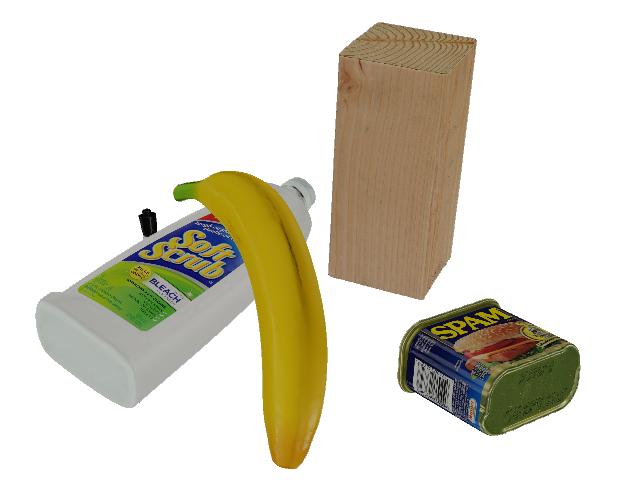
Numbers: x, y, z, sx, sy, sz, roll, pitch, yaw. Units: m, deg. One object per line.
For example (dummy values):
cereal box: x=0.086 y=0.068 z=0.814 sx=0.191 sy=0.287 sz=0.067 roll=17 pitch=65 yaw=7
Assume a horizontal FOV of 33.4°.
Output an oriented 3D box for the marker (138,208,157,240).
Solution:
marker: x=-0.182 y=0.023 z=1.172 sx=0.020 sy=0.121 sz=0.020 roll=-5 pitch=21 yaw=2

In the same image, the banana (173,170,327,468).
banana: x=-0.030 y=0.029 z=0.613 sx=0.037 sy=0.198 sz=0.070 roll=5 pitch=-39 yaw=-39

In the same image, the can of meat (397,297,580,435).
can of meat: x=0.120 y=0.089 z=0.752 sx=0.101 sy=0.057 sz=0.084 roll=-14 pitch=27 yaw=-35

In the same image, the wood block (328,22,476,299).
wood block: x=0.067 y=-0.066 z=0.902 sx=0.091 sy=0.206 sz=0.090 roll=14 pitch=33 yaw=19

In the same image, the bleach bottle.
bleach bottle: x=-0.095 y=0.019 z=0.833 sx=0.103 sy=0.068 sz=0.250 roll=31 pitch=48 yaw=20
